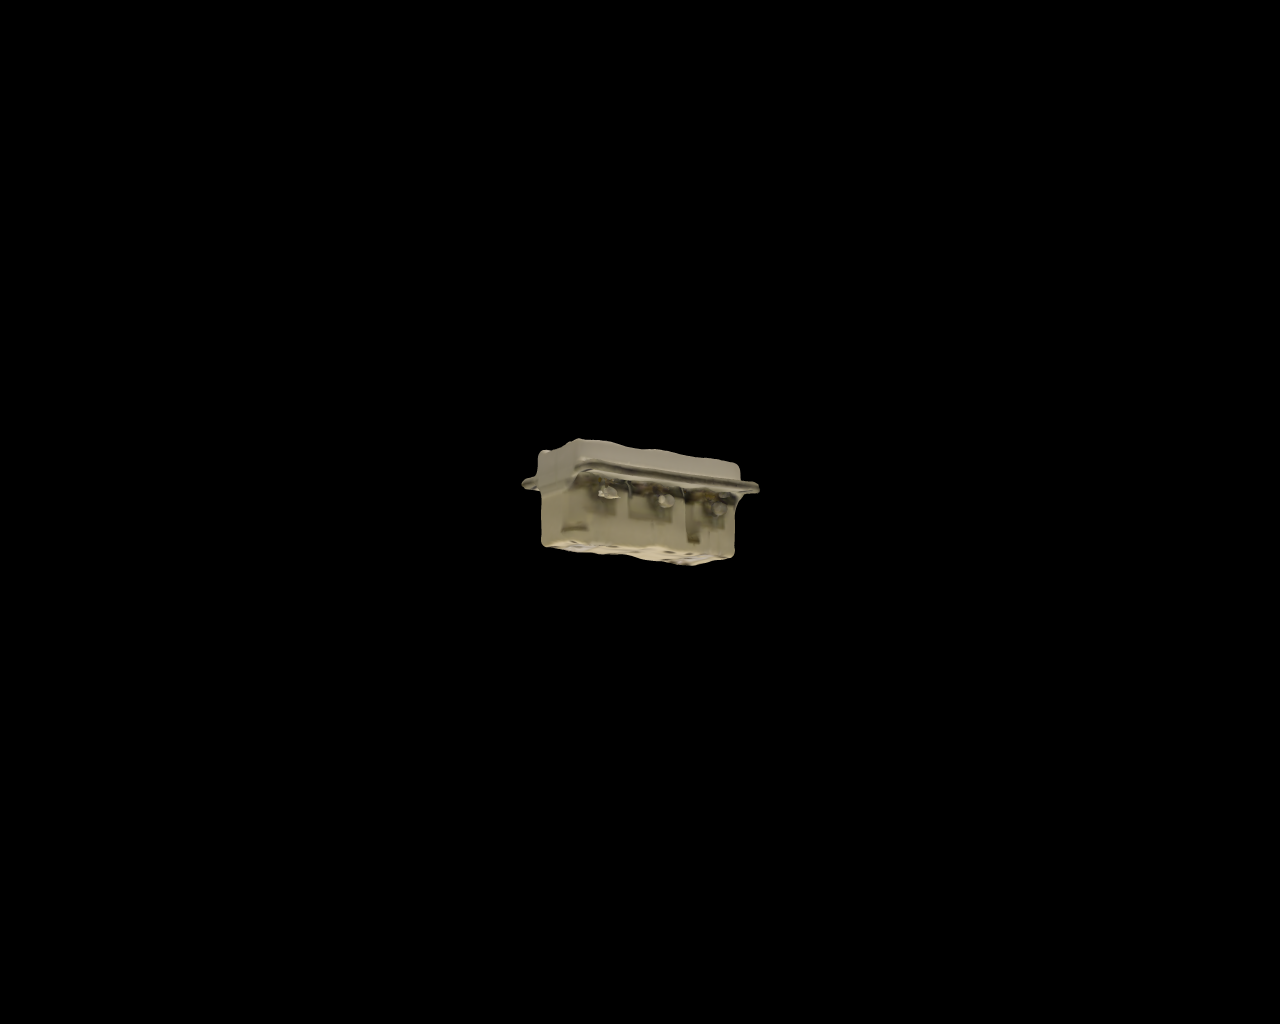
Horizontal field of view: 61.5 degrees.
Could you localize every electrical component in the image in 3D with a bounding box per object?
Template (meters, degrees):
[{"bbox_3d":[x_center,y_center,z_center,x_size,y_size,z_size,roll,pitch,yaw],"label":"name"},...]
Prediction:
[{"bbox_3d":[0.001,-0.003,0.650,0.121,0.063,0.078,8,-14,-35],"label":"electrical component"}]
